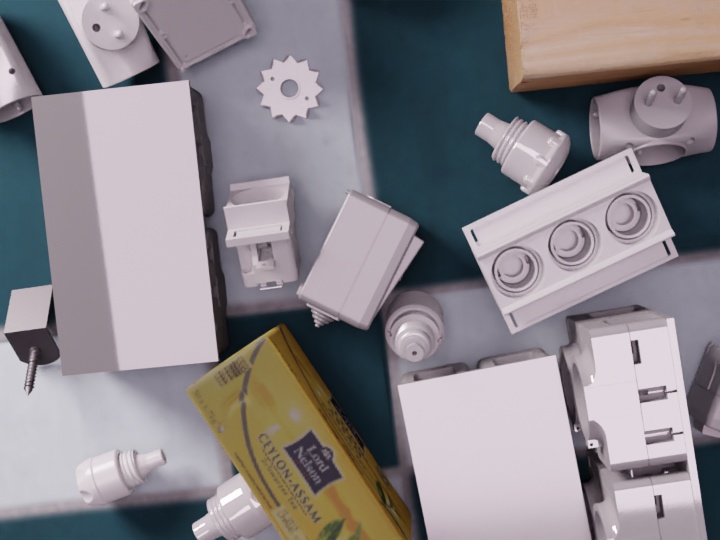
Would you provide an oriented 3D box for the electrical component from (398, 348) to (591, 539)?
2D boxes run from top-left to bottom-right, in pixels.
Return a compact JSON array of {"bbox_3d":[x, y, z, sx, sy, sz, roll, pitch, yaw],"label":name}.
[{"bbox_3d":[0.096,0.155,0.738,0.105,0.060,0.186,-11,92,3],"label":"electrical component"}]

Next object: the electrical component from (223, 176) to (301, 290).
[{"bbox_3d":[-0.065,-0.025,0.733,0.042,0.081,0.063,-7,115,3],"label":"electrical component"}]

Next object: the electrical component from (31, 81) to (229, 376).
[{"bbox_3d":[-0.154,-0.028,0.740,0.105,0.060,0.186,-6,92,3],"label":"electrical component"}]

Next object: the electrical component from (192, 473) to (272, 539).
[{"bbox_3d":[-0.088,0.170,0.755,0.062,0.043,0.043,-33,91,5],"label":"electrical component"}]

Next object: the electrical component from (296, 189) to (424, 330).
[{"bbox_3d":[0.000,0.000,0.734,0.061,0.061,0.096,26,93,1],"label":"electrical component"}]

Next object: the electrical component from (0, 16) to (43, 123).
[{"bbox_3d":[-0.274,-0.137,0.749,0.079,0.043,0.077,-28,91,4],"label":"electrical component"}]

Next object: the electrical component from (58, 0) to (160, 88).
[{"bbox_3d":[-0.168,-0.165,0.717,0.043,0.079,0.077,-28,107,-11],"label":"electrical component"}]

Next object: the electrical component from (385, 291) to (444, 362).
[{"bbox_3d":[0.037,0.042,0.730,0.040,0.078,0.040,1,107,3],"label":"electrical component"}]

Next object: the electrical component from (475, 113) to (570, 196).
[{"bbox_3d":[0.109,-0.084,0.736,0.062,0.048,0.048,34,94,9],"label":"electrical component"}]

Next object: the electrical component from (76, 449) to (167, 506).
[{"bbox_3d":[-0.167,0.143,0.762,0.061,0.035,0.035,-21,92,0],"label":"electrical component"}]

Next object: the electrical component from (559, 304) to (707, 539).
[{"bbox_3d":[0.178,0.123,0.711,0.060,0.105,0.186,-9,92,3],"label":"electrical component"}]

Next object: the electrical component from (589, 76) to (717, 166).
[{"bbox_3d":[0.197,-0.103,0.713,0.077,0.079,0.044,-4,76,3],"label":"electrical component"}]

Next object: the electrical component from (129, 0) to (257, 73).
[{"bbox_3d":[-0.116,-0.185,0.723,0.062,0.096,0.061,-27,63,3],"label":"electrical component"}]

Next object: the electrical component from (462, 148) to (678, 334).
[{"bbox_3d":[0.139,-0.021,0.724,0.121,0.063,0.078,-26,99,3],"label":"electrical component"}]

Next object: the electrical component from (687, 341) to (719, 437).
[{"bbox_3d":[0.278,0.095,0.727,0.096,0.061,0.061,20,93,1],"label":"electrical component"}]
